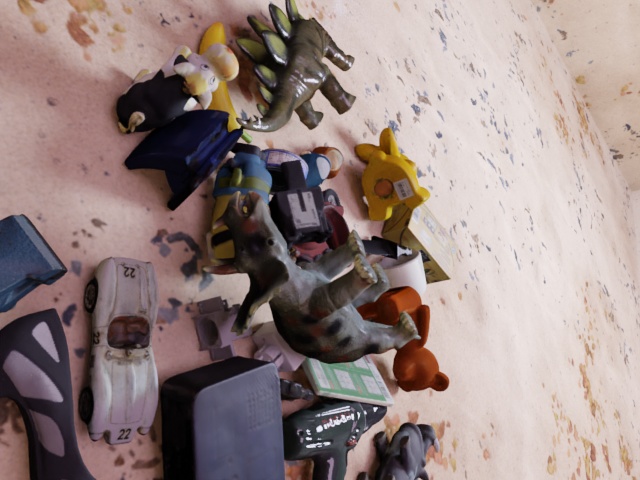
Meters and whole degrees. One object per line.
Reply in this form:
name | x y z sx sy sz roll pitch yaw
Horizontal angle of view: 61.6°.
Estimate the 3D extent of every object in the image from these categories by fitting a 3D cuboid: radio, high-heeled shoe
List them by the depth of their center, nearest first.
high-heeled shoe | -0.226 0.186 0.522 0.248 0.086 0.145 42 59 -14
radio | -0.110 0.261 0.623 0.131 0.073 0.229 -3 89 -48

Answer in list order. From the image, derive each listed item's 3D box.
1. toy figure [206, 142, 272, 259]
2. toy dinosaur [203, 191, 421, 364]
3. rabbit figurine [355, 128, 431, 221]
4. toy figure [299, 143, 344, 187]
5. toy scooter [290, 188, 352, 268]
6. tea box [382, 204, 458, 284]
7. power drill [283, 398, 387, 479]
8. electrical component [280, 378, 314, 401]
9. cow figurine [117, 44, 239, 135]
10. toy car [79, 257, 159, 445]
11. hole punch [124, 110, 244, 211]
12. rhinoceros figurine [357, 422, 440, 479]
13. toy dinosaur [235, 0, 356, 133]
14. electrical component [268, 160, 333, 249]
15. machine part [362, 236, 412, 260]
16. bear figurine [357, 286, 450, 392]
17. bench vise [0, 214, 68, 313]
toy figure | -0.107 -0.044 0.738 0.082 0.089 0.180 19 73 -38
toy dinosaur | 0.008 0.101 0.723 0.404 0.192 0.131 53 13 -44
rabbit figurine | 0.136 -0.130 1.062 0.162 0.122 0.173 57 28 -4
toy figure | 0.000 -0.127 0.928 0.154 0.058 0.064 -37 143 -50
toy scooter | -0.002 -0.003 0.866 0.184 0.075 0.135 -29 97 -53
tea box | 0.209 0.002 1.107 0.169 0.068 0.098 48 46 -27
power drill | 0.034 0.336 0.784 0.232 0.086 0.207 16 70 -45
electrical component | -0.057 0.205 0.737 0.094 0.063 0.021 30 56 -38
cow figurine | -0.180 -0.183 0.655 0.068 0.167 0.098 54 42 -28
toy car | -0.217 0.118 0.591 0.073 0.056 0.201 12 67 -46
hole punch | -0.172 -0.115 0.688 0.092 0.116 0.142 47 46 -17
rhinoceros figurine | 0.140 0.375 0.893 0.190 0.073 0.112 -43 108 -47
toy dinosaur | -0.041 -0.275 0.866 0.198 0.105 0.472 41 33 -29
electrical component | -0.034 -0.051 0.771 0.075 0.047 0.119 -13 75 -22
machine part | 0.096 0.012 0.980 0.139 0.084 0.039 5 105 -39
bear figurine | 0.138 0.183 0.930 0.132 0.120 0.195 -12 91 -46
bench vise | -0.334 0.061 0.418 0.240 0.224 0.128 -37 102 -17
